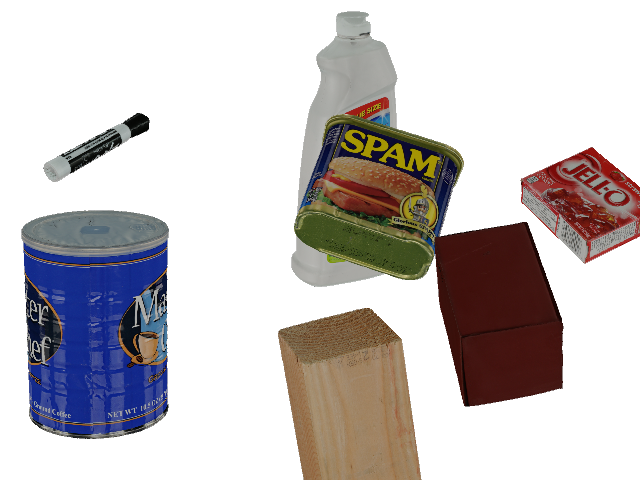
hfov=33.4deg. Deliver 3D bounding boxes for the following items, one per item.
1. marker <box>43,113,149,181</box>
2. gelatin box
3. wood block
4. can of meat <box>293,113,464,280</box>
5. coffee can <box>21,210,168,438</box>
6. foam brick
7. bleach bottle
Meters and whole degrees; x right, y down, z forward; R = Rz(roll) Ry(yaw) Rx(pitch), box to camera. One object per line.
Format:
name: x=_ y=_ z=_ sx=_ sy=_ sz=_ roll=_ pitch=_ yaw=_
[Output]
marker: x=-0.199 y=-0.086 z=0.967 sx=0.020 sy=0.020 sz=0.120 roll=0 pitch=27 yaw=41
gelatin box: x=0.216 y=-0.031 z=0.861 sx=0.073 sy=0.030 sz=0.089 roll=-24 pitch=47 yaw=-16
wood block: x=0.030 y=0.177 z=0.946 sx=0.090 sy=0.206 sz=0.091 roll=-13 pitch=18 yaw=-13
can of meat: x=0.039 y=-0.029 z=0.740 sx=0.102 sy=0.084 sz=0.057 roll=18 pitch=-30 yaw=2
coffee can: x=-0.162 y=0.058 z=0.774 sx=0.103 sy=0.140 sz=0.103 roll=2 pitch=15 yaw=-1
foam brick: x=0.091 y=0.037 z=0.550 sx=0.051 sy=0.053 sz=0.078 roll=-9 pitch=41 yaw=2
bleach bottle: x=0.022 y=-0.086 z=1.005 sx=0.102 sy=0.251 sz=0.068 roll=-10 pitch=24 yaw=-22
